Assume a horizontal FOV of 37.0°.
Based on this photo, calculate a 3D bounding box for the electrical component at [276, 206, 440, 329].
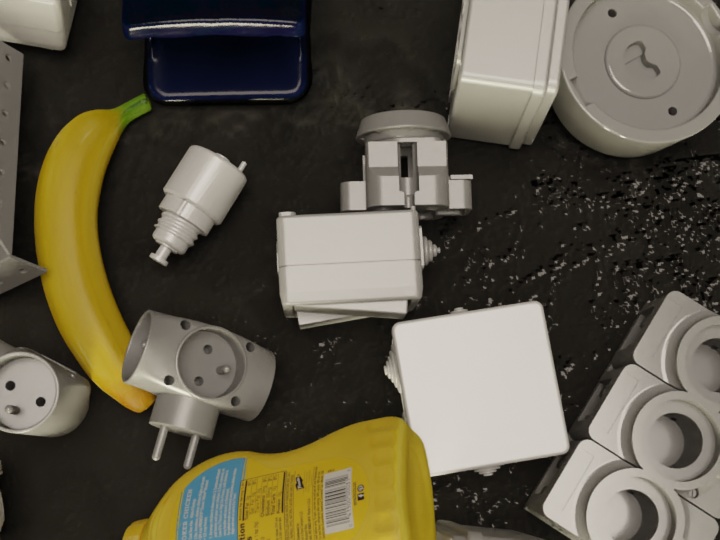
[{"bbox_3d":[0.000,0.000,0.632,0.096,0.061,0.061,-3,81,-3],"label":"electrical component"}]

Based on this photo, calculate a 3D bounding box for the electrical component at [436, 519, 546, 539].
[{"bbox_3d":[0.065,0.194,0.577,0.056,0.108,0.108,7,80,-4],"label":"electrical component"}]

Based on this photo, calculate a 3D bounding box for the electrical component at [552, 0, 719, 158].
[{"bbox_3d":[0.167,-0.121,0.660,0.108,0.060,0.108,1,80,-5],"label":"electrical component"}]

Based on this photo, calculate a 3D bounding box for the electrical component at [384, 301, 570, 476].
[{"bbox_3d":[0.067,0.070,0.629,0.100,0.048,0.099,-9,81,-4],"label":"electrical component"}]

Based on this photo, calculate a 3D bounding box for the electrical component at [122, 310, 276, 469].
[{"bbox_3d":[-0.096,0.072,0.609,0.077,0.044,0.079,21,72,-22],"label":"electrical component"}]

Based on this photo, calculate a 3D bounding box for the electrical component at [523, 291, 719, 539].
[{"bbox_3d":[0.175,0.099,0.622,0.089,0.061,0.150,33,80,4],"label":"electrical component"}]

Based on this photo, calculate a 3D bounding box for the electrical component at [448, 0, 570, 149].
[{"bbox_3d":[0.087,-0.140,0.638,0.056,0.108,0.108,8,80,2],"label":"electrical component"}]

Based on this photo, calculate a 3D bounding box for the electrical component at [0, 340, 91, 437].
[{"bbox_3d":[-0.198,0.063,0.606,0.079,0.077,0.043,27,80,3],"label":"electrical component"}]

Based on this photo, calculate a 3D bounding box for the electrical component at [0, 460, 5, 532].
[{"bbox_3d":[-0.237,0.132,0.591,0.080,0.080,0.051,-9,86,-4],"label":"electrical component"}]

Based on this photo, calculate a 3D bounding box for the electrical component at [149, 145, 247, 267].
[{"bbox_3d":[-0.101,-0.038,0.646,0.040,0.040,0.078,30,80,3],"label":"electrical component"}]

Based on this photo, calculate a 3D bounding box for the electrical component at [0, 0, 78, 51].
[{"bbox_3d":[-0.222,-0.177,0.653,0.096,0.061,0.061,9,66,-6],"label":"electrical component"}]

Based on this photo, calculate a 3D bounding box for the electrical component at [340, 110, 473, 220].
[{"bbox_3d":[0.027,-0.062,0.647,0.078,0.058,0.057,-1,83,-3],"label":"electrical component"}]
